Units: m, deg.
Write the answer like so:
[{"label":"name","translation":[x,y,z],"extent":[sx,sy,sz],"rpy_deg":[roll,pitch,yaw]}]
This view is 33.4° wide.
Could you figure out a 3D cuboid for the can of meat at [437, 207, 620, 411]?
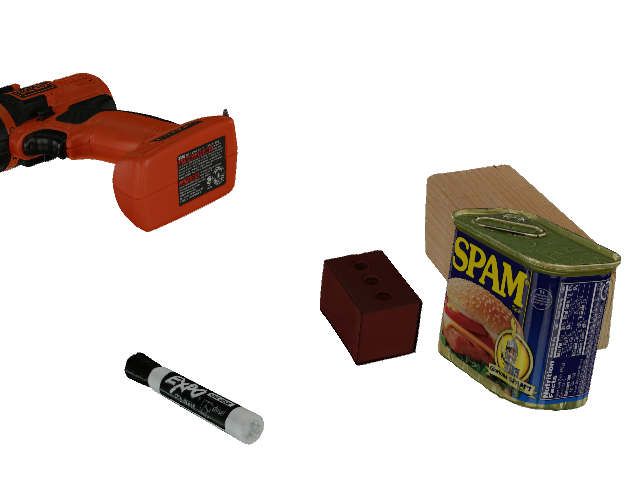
[{"label":"can of meat","translation":[0.110,0.036,0.588],"extent":[0.057,0.084,0.102],"rpy_deg":[-3,19,-26]}]

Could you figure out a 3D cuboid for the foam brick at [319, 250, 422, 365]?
[{"label":"foam brick","translation":[0.038,0.051,0.834],"extent":[0.053,0.051,0.078],"rpy_deg":[-10,35,-20]}]

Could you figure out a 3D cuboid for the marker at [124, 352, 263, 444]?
[{"label":"marker","translation":[-0.083,0.097,0.672],"extent":[0.121,0.020,0.020],"rpy_deg":[19,13,41]}]

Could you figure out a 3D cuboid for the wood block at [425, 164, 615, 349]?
[{"label":"wood block","translation":[0.173,0.014,0.967],"extent":[0.090,0.090,0.206],"rpy_deg":[-9,28,-13]}]

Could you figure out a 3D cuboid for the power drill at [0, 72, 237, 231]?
[{"label":"power drill","translation":[-0.165,-0.061,0.715],"extent":[0.188,0.057,0.184],"rpy_deg":[18,32,29]}]
